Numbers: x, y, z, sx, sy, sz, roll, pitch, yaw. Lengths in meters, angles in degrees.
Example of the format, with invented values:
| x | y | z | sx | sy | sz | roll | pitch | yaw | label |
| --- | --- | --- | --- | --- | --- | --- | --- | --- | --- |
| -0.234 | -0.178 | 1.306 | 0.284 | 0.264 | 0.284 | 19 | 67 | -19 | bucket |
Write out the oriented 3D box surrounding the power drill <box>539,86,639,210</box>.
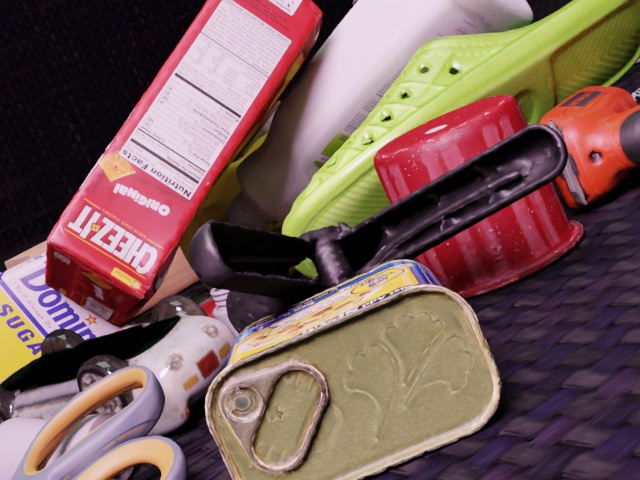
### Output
| x | y | z | sx | sy | sz | roll | pitch | yaw | label |
| --- | --- | --- | --- | --- | --- | --- | --- | --- | --- |
| 0.226 | -0.082 | 0.579 | 0.188 | 0.057 | 0.184 | -19 | 8 | 37 | power drill |

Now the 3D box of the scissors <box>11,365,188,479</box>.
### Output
| x | y | z | sx | sy | sz | roll | pitch | yaw | label |
| --- | --- | --- | --- | --- | --- | --- | --- | --- | --- |
| -0.131 | 0.132 | 0.434 | 0.201 | 0.016 | 0.096 | -46 | 40 | -20 | scissors |

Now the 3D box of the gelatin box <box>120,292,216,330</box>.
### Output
| x | y | z | sx | sy | sz | roll | pitch | yaw | label |
| --- | --- | --- | --- | --- | --- | --- | --- | --- | --- |
| -0.096 | 0.062 | 0.691 | 0.073 | 0.030 | 0.089 | -30 | 11 | -36 | gelatin box |

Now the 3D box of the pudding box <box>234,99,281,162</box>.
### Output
| x | y | z | sx | sy | sz | roll | pitch | yaw | label |
| --- | --- | --- | --- | --- | --- | --- | --- | --- | --- |
| -0.091 | -0.091 | 0.913 | 0.114 | 0.039 | 0.090 | 18 | 67 | 45 | pudding box |

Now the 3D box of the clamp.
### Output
| x | y | z | sx | sy | sz | roll | pitch | yaw | label |
| --- | --- | --- | --- | --- | --- | --- | --- | --- | --- |
| -0.002 | 0.014 | 0.495 | 0.164 | 0.036 | 0.210 | -15 | -14 | -26 | clamp |

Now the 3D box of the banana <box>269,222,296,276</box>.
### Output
| x | y | z | sx | sy | sz | roll | pitch | yaw | label |
| --- | --- | --- | --- | --- | --- | --- | --- | --- | --- |
| -0.017 | 0.005 | 0.776 | 0.070 | 0.037 | 0.197 | -21 | 10 | 36 | banana |

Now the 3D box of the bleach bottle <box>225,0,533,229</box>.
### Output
| x | y | z | sx | sy | sz | roll | pitch | yaw | label |
| --- | --- | --- | --- | --- | --- | --- | --- | --- | --- |
| 0.019 | -0.091 | 0.713 | 0.251 | 0.068 | 0.102 | -43 | -34 | 27 | bleach bottle |

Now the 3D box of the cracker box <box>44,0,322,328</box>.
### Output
| x | y | z | sx | sy | sz | roll | pitch | yaw | label |
| --- | --- | --- | --- | --- | --- | --- | --- | --- | --- |
| -0.091 | -0.055 | 0.689 | 0.213 | 0.072 | 0.164 | -60 | 7 | -16 | cracker box |

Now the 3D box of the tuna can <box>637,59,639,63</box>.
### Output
| x | y | z | sx | sy | sz | roll | pitch | yaw | label |
| --- | --- | --- | --- | --- | --- | --- | --- | --- | --- |
| 0.309 | -0.196 | 1.041 | 0.086 | 0.034 | 0.086 | -24 | 10 | 4 | tuna can |

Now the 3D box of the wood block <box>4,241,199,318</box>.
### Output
| x | y | z | sx | sy | sz | roll | pitch | yaw | label |
| --- | --- | --- | --- | --- | --- | --- | --- | --- | --- |
| -0.160 | 0.009 | 0.955 | 0.205 | 0.090 | 0.091 | -31 | 11 | -28 | wood block |

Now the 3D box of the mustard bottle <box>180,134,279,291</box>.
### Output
| x | y | z | sx | sy | sz | roll | pitch | yaw | label |
| --- | --- | --- | --- | --- | --- | --- | --- | --- | --- |
| -0.029 | -0.039 | 0.861 | 0.191 | 0.096 | 0.058 | -32 | 10 | -36 | mustard bottle |

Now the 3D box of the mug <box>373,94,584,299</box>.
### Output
| x | y | z | sx | sy | sz | roll | pitch | yaw | label |
| --- | --- | --- | --- | --- | --- | --- | --- | --- | --- |
| 0.086 | -0.029 | 0.568 | 0.093 | 0.081 | 0.117 | -17 | 12 | 40 | mug |

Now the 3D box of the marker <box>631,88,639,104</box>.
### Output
| x | y | z | sx | sy | sz | roll | pitch | yaw | label |
| --- | --- | --- | --- | --- | --- | --- | --- | --- | --- |
| 0.219 | -0.091 | 0.755 | 0.120 | 0.020 | 0.020 | -33 | 13 | -40 | marker |

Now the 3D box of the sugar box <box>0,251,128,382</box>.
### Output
| x | y | z | sx | sy | sz | roll | pitch | yaw | label |
| --- | --- | --- | --- | --- | --- | --- | --- | --- | --- |
| -0.231 | 0.076 | 0.767 | 0.176 | 0.093 | 0.048 | -26 | 10 | -3 | sugar box |

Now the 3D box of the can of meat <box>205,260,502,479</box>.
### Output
| x | y | z | sx | sy | sz | roll | pitch | yaw | label |
| --- | --- | --- | --- | --- | --- | --- | --- | --- | --- |
| 0.011 | 0.050 | 0.414 | 0.102 | 0.057 | 0.084 | -24 | 8 | 2 | can of meat |
